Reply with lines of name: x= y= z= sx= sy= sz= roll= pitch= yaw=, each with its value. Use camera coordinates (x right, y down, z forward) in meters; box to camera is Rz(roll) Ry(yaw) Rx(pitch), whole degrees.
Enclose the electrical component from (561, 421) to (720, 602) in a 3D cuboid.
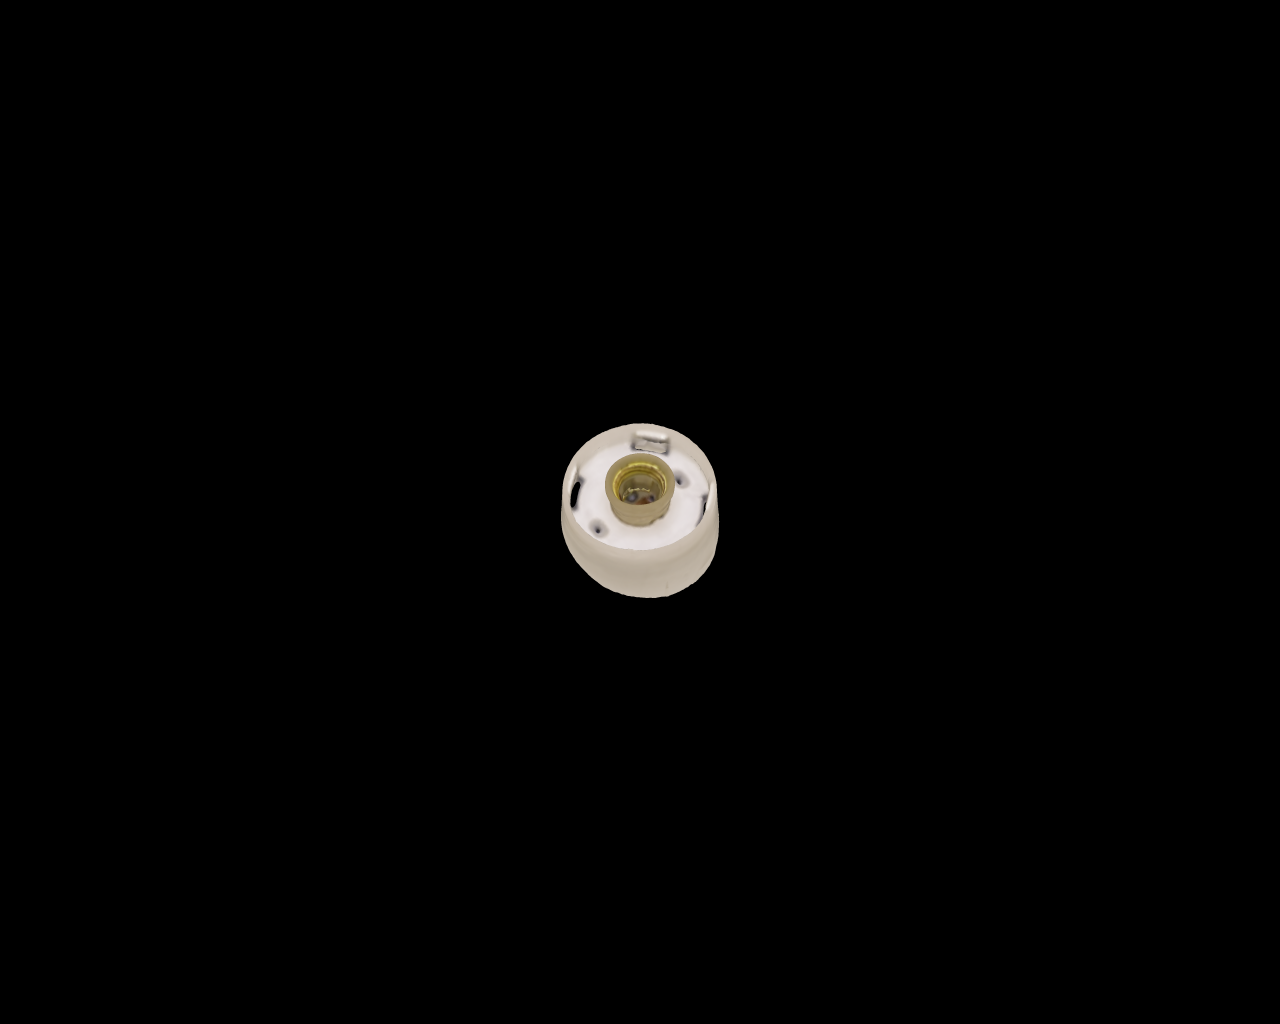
electrical component: x=0.001 y=-0.003 z=0.650 sx=0.099 sy=0.099 sz=0.064 roll=0 pitch=-30 yaw=0
